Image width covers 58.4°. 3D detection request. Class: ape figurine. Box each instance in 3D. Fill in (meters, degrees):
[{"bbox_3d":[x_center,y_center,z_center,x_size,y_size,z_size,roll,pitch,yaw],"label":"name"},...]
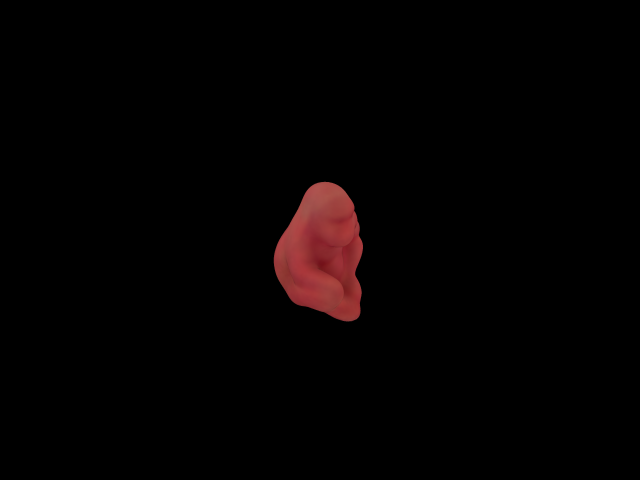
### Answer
[{"bbox_3d":[0.004,0.001,0.400,0.076,0.092,0.078,26,50,25],"label":"ape figurine"}]
